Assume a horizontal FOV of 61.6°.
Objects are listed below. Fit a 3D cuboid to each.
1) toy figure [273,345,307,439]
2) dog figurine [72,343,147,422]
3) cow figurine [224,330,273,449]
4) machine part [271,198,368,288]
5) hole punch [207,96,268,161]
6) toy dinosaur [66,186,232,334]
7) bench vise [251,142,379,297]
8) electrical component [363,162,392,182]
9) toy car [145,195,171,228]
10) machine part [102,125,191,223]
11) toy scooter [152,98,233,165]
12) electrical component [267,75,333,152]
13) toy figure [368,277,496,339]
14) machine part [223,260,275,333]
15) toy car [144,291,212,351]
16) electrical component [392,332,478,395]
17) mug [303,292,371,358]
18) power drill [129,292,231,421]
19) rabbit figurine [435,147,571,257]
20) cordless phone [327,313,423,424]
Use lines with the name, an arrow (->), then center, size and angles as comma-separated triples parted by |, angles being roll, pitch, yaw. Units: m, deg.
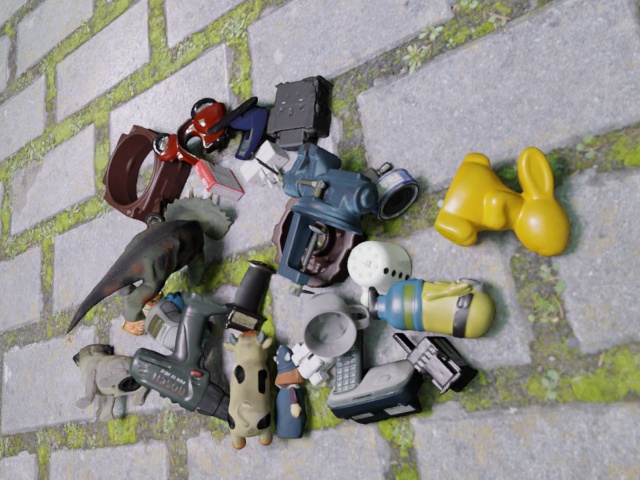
toy figure -> -0.053, 0.260, 0.927 | 0.064, 0.057, 0.154 | -11, 72, 33
dog figurine -> -0.462, 0.276, 1.196 | 0.172, 0.121, 0.191 | -26, 42, -7
cow figurine -> -0.122, 0.242, 0.929 | 0.086, 0.127, 0.195 | -2, 45, -2
machine part -> -0.002, -0.003, 0.947 | 0.180, 0.056, 0.179 | -7, 78, 33
hole punch -> -0.149, -0.220, 1.065 | 0.116, 0.092, 0.142 | -42, 16, -6
toy dinosaur -> -0.296, 0.022, 1.005 | 0.131, 0.405, 0.192 | 22, 115, 11
bench vise -> -0.018, -0.032, 0.860 | 0.224, 0.128, 0.240 | 19, 89, 37
electrical component -> 0.092, -0.088, 0.917 | 0.094, 0.021, 0.063 | -38, 61, 14
toy car -> -0.363, -0.004, 1.167 | 0.089, 0.053, 0.202 | -88, 23, -62
machine part -> -0.407, -0.152, 1.245 | 0.202, 0.087, 0.201 | 29, 98, 37
toy scooter -> -0.252, -0.208, 1.141 | 0.184, 0.075, 0.135 | -41, 77, -7
electrical component -> -0.039, -0.235, 1.021 | 0.115, 0.058, 0.134 | -2, 79, 37
toy figure -> 0.162, 0.099, 0.785 | 0.180, 0.082, 0.089 | -5, 98, 17
machine part -> -0.130, 0.107, 1.008 | 0.039, 0.084, 0.139 | 0, 70, 58
toy car -> -0.301, 0.176, 1.092 | 0.162, 0.103, 0.109 | 40, 104, 36
electrical component -> 0.164, 0.167, 0.785 | 0.047, 0.074, 0.119 | -52, 54, 15
mug -> 0.022, 0.121, 0.857 | 0.110, 0.107, 0.080 | -16, 110, -1
power drill -> -0.221, 0.213, 1.011 | 0.086, 0.232, 0.207 | 147, 142, -76
rabbit figurine -> 0.266, -0.043, 0.751 | 0.173, 0.121, 0.162 | 27, 87, 22
cordless phone -> 0.084, 0.183, 0.842 | 0.147, 0.088, 0.184 | -24, 49, 29
